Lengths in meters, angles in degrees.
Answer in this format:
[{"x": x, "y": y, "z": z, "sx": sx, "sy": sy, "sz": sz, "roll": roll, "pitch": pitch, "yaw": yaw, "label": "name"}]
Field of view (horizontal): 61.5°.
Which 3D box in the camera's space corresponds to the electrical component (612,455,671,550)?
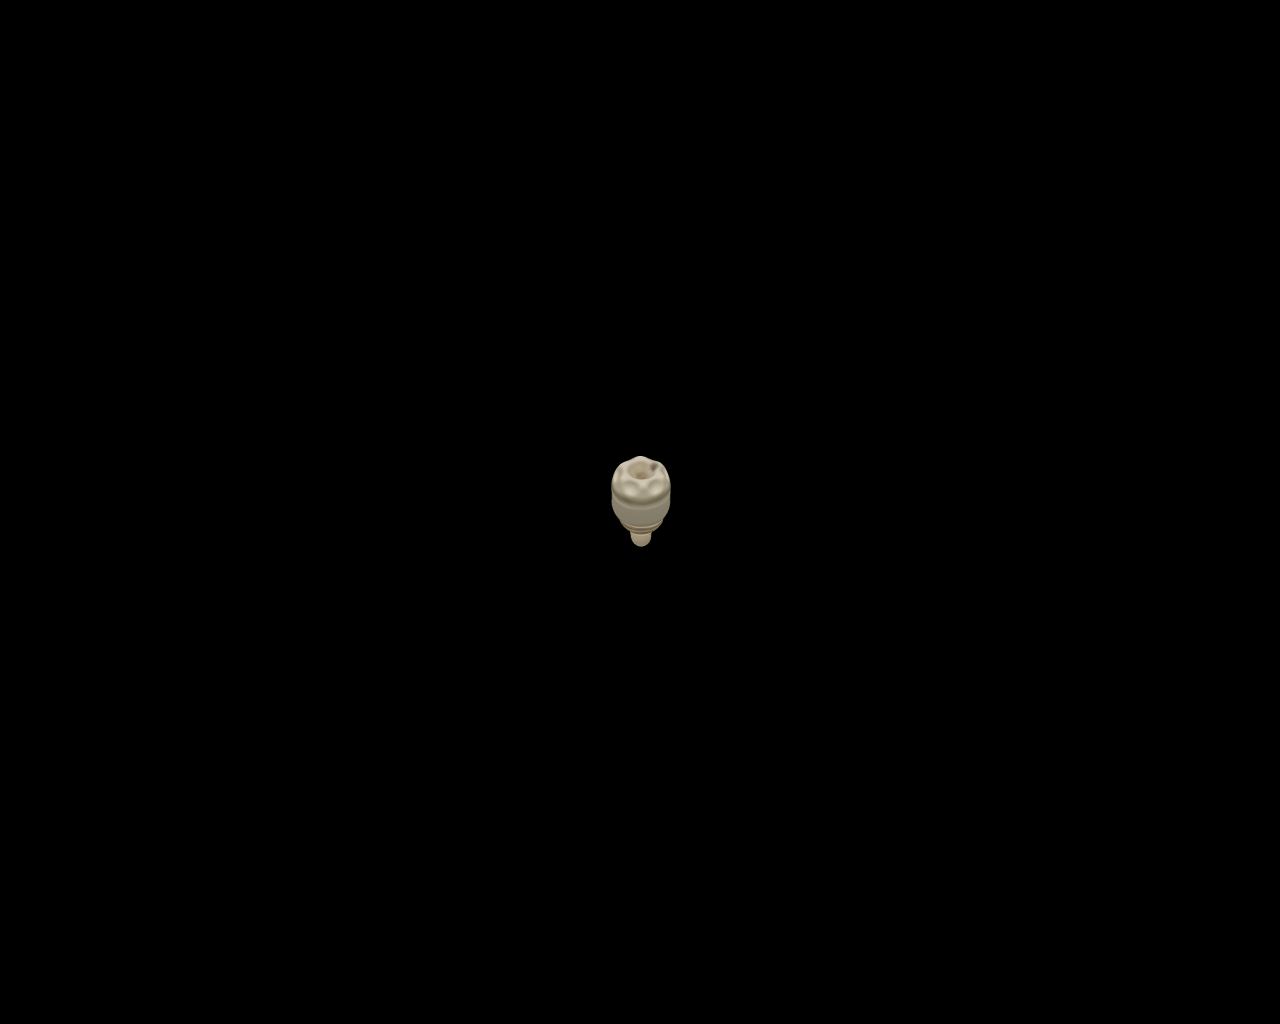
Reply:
[{"x": 0.001, "y": -0.003, "z": 0.650, "sx": 0.035, "sy": 0.061, "sz": 0.035, "roll": 0, "pitch": 42, "yaw": 0, "label": "electrical component"}]
